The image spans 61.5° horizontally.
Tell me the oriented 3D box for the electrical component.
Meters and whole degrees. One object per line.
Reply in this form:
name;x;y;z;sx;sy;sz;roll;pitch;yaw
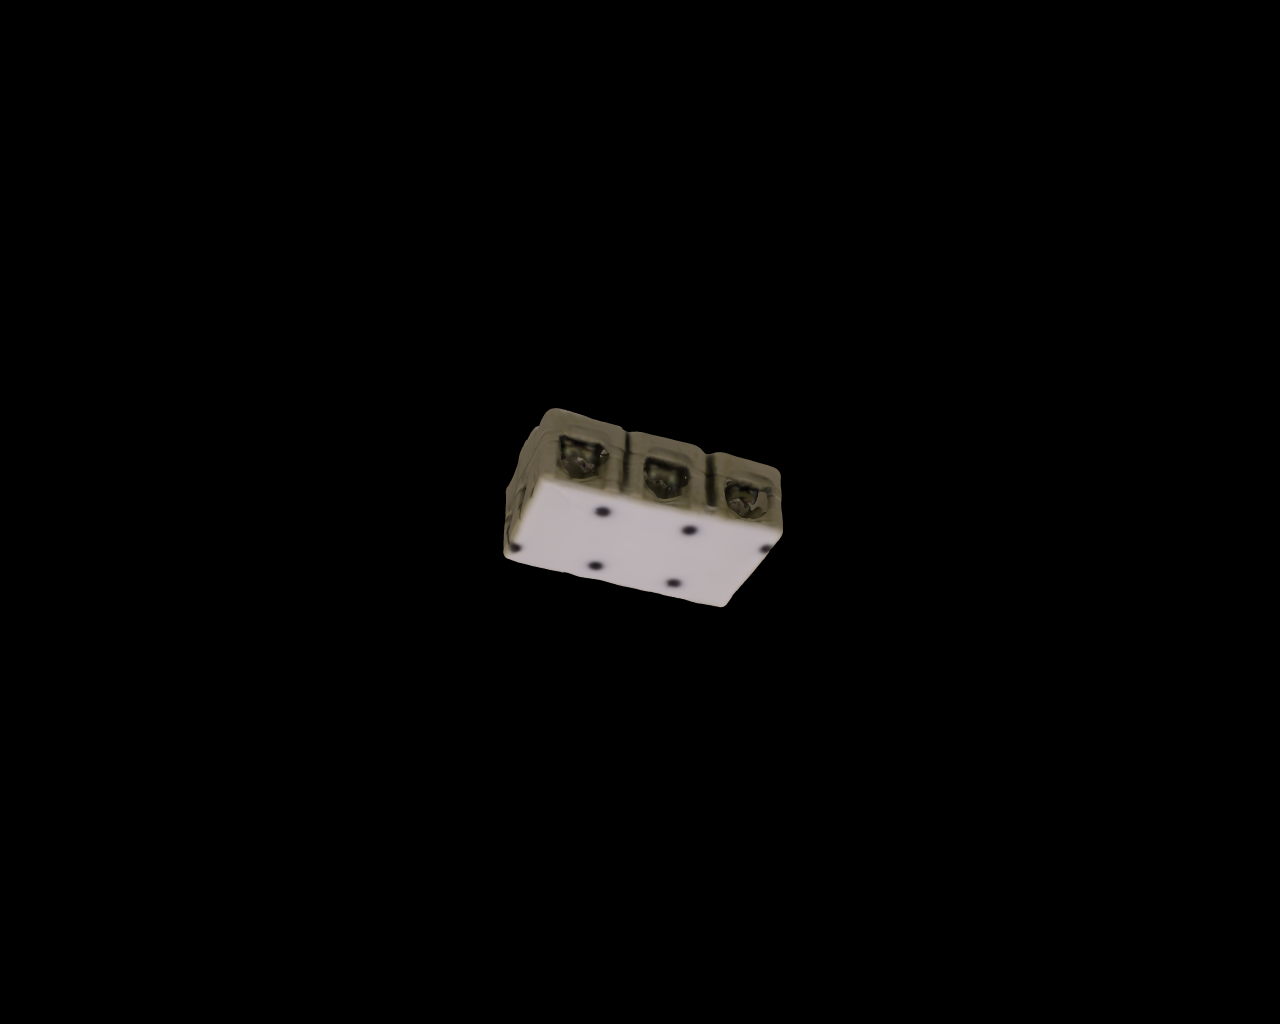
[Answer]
electrical component;0.001;-0.003;0.650;0.150;0.062;0.089;14;-40;-17
